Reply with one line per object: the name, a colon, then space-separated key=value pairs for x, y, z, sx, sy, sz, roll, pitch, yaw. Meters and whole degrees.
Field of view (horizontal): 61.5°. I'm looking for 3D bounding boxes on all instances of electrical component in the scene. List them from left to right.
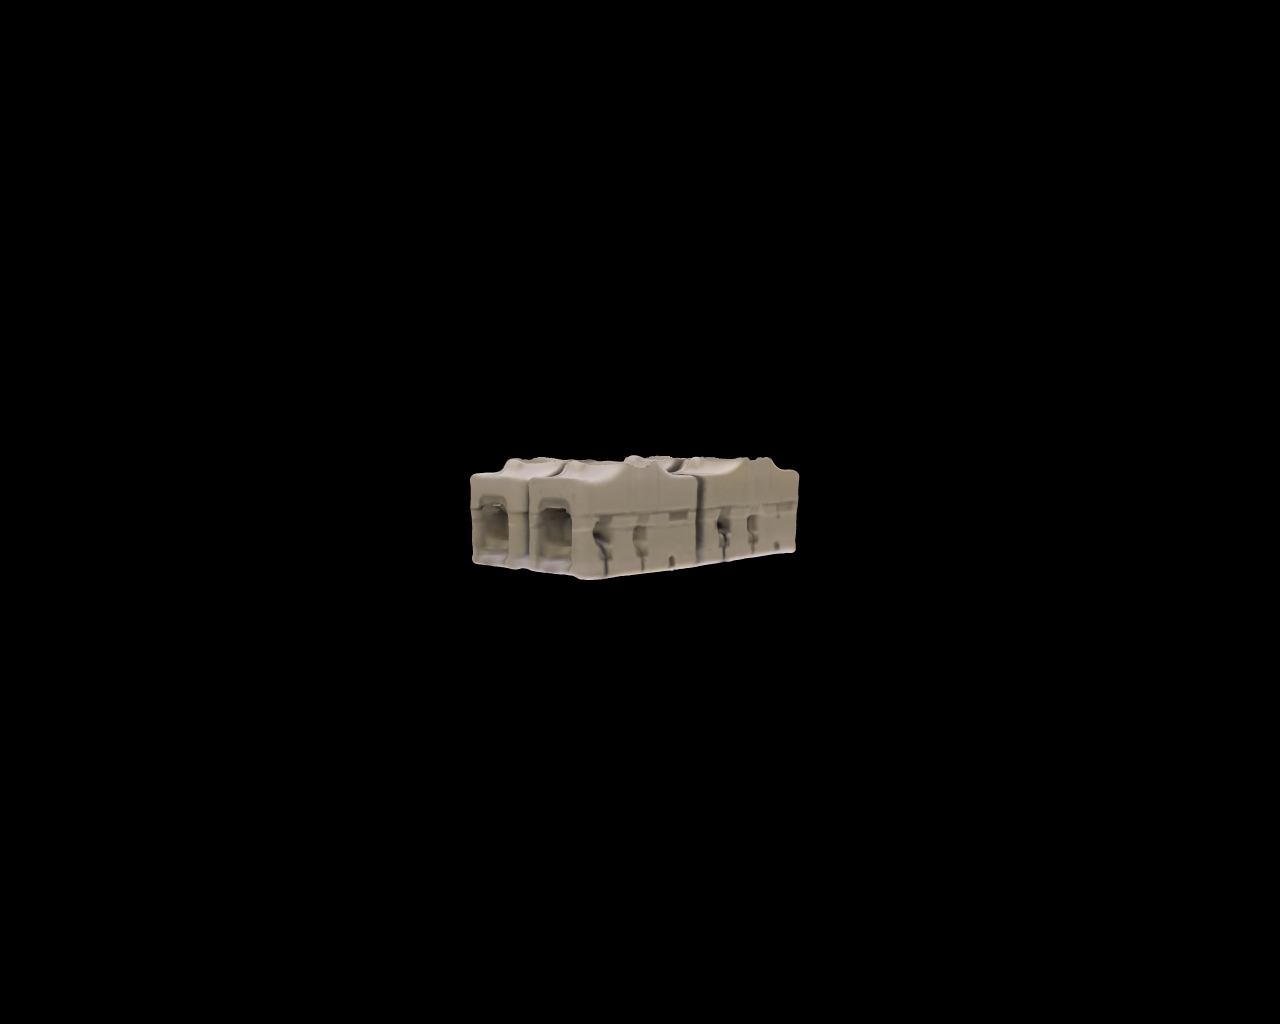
electrical component: x=0.001 y=-0.003 z=0.650 sx=0.186 sy=0.060 sz=0.105 roll=-4 pitch=6 yaw=-43
